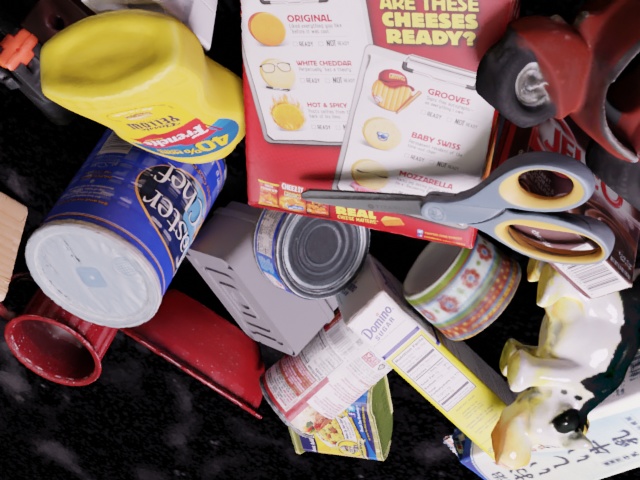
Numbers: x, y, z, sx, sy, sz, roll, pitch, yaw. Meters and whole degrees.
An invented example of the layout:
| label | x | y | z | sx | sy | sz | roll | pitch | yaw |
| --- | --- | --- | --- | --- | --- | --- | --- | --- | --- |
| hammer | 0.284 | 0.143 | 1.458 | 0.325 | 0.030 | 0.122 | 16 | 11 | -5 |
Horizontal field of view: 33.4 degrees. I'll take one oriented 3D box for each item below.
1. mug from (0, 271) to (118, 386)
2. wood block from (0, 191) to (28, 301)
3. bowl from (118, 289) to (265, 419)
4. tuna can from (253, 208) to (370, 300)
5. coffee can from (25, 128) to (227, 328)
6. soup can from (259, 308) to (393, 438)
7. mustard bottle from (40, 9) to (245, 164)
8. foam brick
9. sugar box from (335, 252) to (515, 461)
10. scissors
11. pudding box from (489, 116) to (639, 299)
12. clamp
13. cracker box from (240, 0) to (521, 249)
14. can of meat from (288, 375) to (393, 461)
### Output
| label | x | y | z | sx | sy | sz | roll | pitch | yaw |
| --- | --- | --- | --- | --- | --- | --- | --- | --- | --- |
| mug | -0.236 | 0.067 | 0.970 | 0.117 | 0.081 | 0.093 | 25 | 138 | -2 |
| wood block | -0.343 | -0.025 | 0.856 | 0.090 | 0.091 | 0.205 | 0 | 159 | 26 |
| bowl | -0.104 | 0.090 | 0.925 | 0.162 | 0.055 | 0.162 | 32 | 170 | 6 |
| tuna can | -0.005 | 0.001 | 0.797 | 0.034 | 0.086 | 0.086 | 22 | 151 | 55 |
| coffee can | -0.141 | -0.020 | 0.798 | 0.103 | 0.140 | 0.103 | 12 | 136 | 12 |
| soup can | 0.009 | 0.106 | 0.882 | 0.102 | 0.068 | 0.068 | -42 | 111 | 12 |
| mustard bottle | -0.099 | -0.092 | 0.717 | 0.096 | 0.058 | 0.191 | -10 | 167 | 15 |
| foam brick | -0.155 | -0.149 | 0.739 | 0.078 | 0.051 | 0.053 | 39 | 135 | -17 |
| sugar box | 0.085 | 0.089 | 0.841 | 0.176 | 0.093 | 0.048 | 41 | 101 | -19 |
| scissors | 0.080 | -0.031 | 0.649 | 0.202 | 0.016 | 0.096 | 16 | 144 | 14 |
| pudding box | 0.161 | -0.029 | 0.695 | 0.113 | 0.090 | 0.039 | 43 | 136 | -21 |
| clamp | -0.223 | -0.132 | 0.747 | 0.120 | 0.039 | 0.172 | 32 | 171 | -9 |
| cracker box | 0.037 | -0.104 | 0.687 | 0.164 | 0.072 | 0.214 | 12 | 135 | 10 |
| can of meat | 0.018 | 0.152 | 0.964 | 0.084 | 0.057 | 0.102 | 4 | 134 | 18 |
